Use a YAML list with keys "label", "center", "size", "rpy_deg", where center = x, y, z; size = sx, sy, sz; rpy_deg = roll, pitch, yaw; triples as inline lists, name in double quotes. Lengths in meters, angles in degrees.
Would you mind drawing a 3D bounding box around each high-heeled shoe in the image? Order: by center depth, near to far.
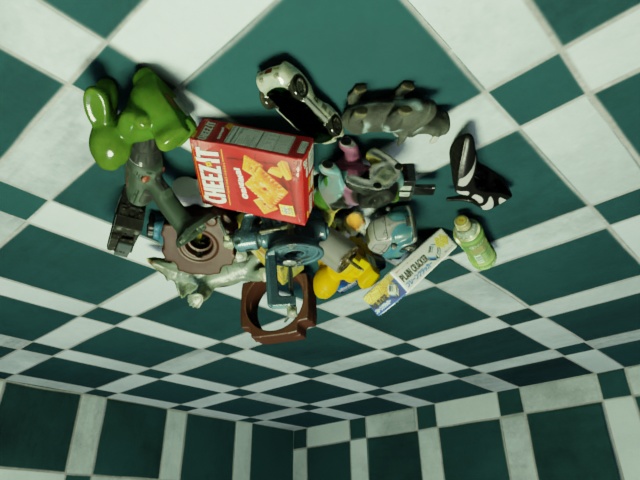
- label: "high-heeled shoe"
  center: [0.332, -0.133, 1.069]
  size: [0.145, 0.086, 0.248]
  rpy_deg: [-6, 154, 3]

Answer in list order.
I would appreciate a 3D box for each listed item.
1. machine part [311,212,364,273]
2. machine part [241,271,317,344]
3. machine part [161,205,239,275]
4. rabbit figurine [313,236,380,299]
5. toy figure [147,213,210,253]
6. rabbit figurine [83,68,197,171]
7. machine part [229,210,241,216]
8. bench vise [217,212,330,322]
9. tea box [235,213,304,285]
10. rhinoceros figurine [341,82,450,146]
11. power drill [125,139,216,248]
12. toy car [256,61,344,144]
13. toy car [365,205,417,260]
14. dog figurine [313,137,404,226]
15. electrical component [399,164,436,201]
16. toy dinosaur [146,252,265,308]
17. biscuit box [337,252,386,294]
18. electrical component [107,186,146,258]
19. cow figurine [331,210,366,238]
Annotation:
- label: "machine part"
  center: [-0.002, -0.004, 1.191]
  size: [0.243, 0.079, 0.079]
  rpy_deg: [37, 156, 18]
- label: "machine part"
  center: [-0.112, 0.178, 1.481]
  size: [0.201, 0.201, 0.087]
  rpy_deg: [-11, 151, 15]
- label: "machine part"
  center: [-0.264, 0.001, 1.181]
  size: [0.179, 0.056, 0.179]
  rpy_deg: [0, 125, -1]
- label: "rabbit figurine"
  center: [0.041, 0.068, 1.338]
  size: [0.121, 0.162, 0.173]
  rpy_deg: [23, 121, -38]
- label: "toy figure"
  center: [-0.311, -0.014, 1.251]
  size: [0.180, 0.089, 0.082]
  rpy_deg: [6, 155, -17]
- label: "rabbit figurine"
  center: [-0.314, -0.187, 0.877]
  size: [0.170, 0.121, 0.159]
  rpy_deg: [-34, 113, 7]
- label: "machine part"
  center: [-0.240, -0.075, 1.198]
  size: [0.139, 0.039, 0.084]
  rpy_deg: [0, 155, -4]
- label: "bench vise"
  center: [-0.087, 0.039, 1.078]
  size: [0.224, 0.240, 0.128]
  rpy_deg: [-3, 157, -7]
- label: "tea box"
  center: [-0.115, 0.008, 1.215]
  size: [0.068, 0.170, 0.098]
  rpy_deg: [-39, 158, -18]
- label: "rhinoceros figurine"
  center: [0.133, -0.210, 0.931]
  size: [0.190, 0.073, 0.112]
  rpy_deg: [1, 149, -4]
- label: "power drill"
  center: [-0.297, -0.095, 1.031]
  size: [0.207, 0.086, 0.232]
  rpy_deg: [46, 144, -3]
- label: "toy car"
  center: [-0.030, -0.225, 0.917]
  size: [0.074, 0.056, 0.201]
  rpy_deg: [-11, 153, 30]
- label: "toy car"
  center: [0.157, -0.015, 1.243]
  size: [0.103, 0.109, 0.161]
  rpy_deg: [2, 159, -15]
- label: "dog figurine"
  center: [0.060, -0.093, 1.081]
  size: [0.192, 0.108, 0.219]
  rpy_deg: [26, 153, 8]
- label: "electrical component"
  center: [0.177, -0.120, 1.117]
  size: [0.119, 0.048, 0.074]
  rpy_deg: [-2, 151, 2]
- label: "toy dinosaur"
  center: [-0.225, 0.066, 1.366]
  size: [0.405, 0.131, 0.192]
  rpy_deg: [-12, -166, -4]
- label: "biscuit box"
  center: [0.092, 0.081, 1.458]
  size: [0.063, 0.059, 0.202]
  rpy_deg: [17, 146, -29]
- label: "electrical component"
  center: [-0.421, -0.033, 1.170]
  size: [0.058, 0.134, 0.115]
  rpy_deg: [14, 150, -22]
- label: "cow figurine"
  center: [0.051, -0.022, 1.259]
  size: [0.167, 0.068, 0.098]
  rpy_deg: [-21, 177, 36]
